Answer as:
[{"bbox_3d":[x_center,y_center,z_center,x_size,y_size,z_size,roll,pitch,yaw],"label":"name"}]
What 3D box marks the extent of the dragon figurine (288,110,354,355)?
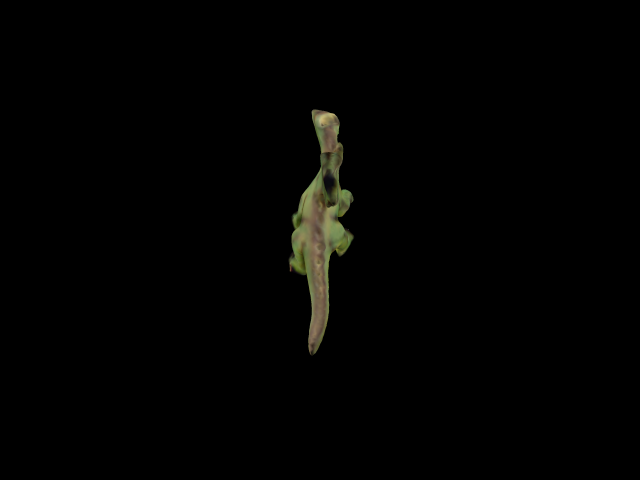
[{"bbox_3d":[0.003,-0.043,0.850,0.122,0.419,0.237,0,-31,0],"label":"dragon figurine"}]
